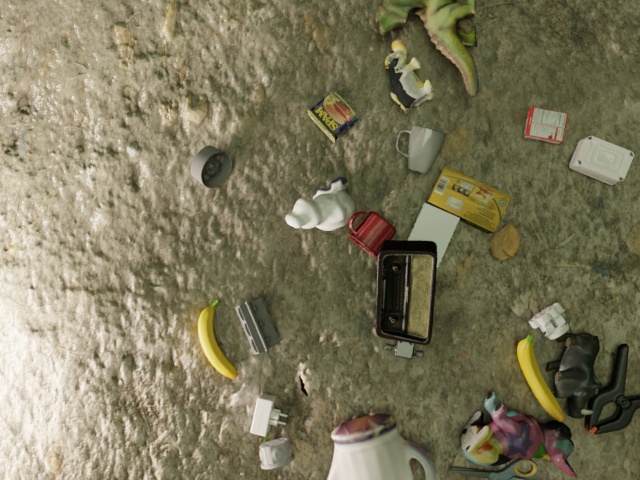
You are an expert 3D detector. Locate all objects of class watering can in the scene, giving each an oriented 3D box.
[{"bbox_3d":[0.082,0.526,1.169,0.347,0.103,0.226,-17,83,5],"label":"watering can"}]

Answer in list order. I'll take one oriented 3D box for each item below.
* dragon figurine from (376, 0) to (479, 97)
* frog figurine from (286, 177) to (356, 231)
[{"bbox_3d":[0.256,-0.530,1.242,0.242,0.120,0.416,0,74,11],"label":"dragon figurine"},{"bbox_3d":[0.004,-0.060,1.201,0.162,0.137,0.121,-48,123,-44],"label":"frog figurine"}]
